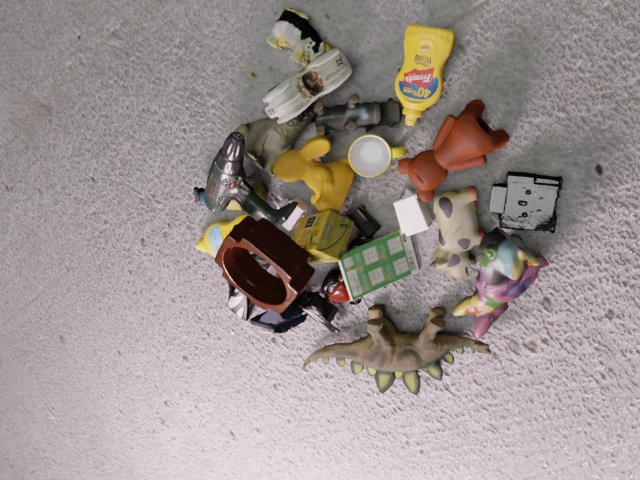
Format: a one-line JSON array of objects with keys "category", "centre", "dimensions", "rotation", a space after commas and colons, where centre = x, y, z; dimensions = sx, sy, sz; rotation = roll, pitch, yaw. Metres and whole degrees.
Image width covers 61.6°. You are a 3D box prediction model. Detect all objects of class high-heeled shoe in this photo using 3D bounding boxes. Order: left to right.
[{"category": "high-heeled shoe", "centre": [-0.149, 0.108, 1.345], "dimensions": [0.249, 0.086, 0.145], "rotation": [-28, 89, 34]}]

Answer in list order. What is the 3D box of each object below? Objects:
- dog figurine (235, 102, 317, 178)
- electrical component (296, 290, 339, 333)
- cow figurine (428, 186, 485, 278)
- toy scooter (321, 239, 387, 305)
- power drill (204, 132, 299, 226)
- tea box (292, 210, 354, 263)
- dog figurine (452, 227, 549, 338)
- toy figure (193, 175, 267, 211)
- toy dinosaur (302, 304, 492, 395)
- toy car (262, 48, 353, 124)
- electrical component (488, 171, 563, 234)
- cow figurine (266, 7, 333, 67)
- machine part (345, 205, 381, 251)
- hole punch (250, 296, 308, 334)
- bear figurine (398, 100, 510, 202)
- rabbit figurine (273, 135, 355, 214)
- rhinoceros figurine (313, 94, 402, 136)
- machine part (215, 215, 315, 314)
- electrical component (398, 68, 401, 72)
[{"category": "dog figurine", "centre": [-0.107, -0.263, 1.239], "dimensions": [0.173, 0.121, 0.190], "rotation": [37, 87, 31]}, {"category": "electrical component", "centre": [0.008, 0.173, 1.297], "dimensions": [0.119, 0.048, 0.075], "rotation": [39, 161, -20]}, {"category": "cow figurine", "centre": [0.287, -0.010, 1.145], "dimensions": [0.127, 0.085, 0.194], "rotation": [-9, 103, 17]}, {"category": "toy scooter", "centre": [0.095, 0.090, 1.252], "dimensions": [0.135, 0.075, 0.183], "rotation": [30, 121, -9]}, {"category": "power drill", "centre": [-0.154, -0.107, 1.185], "dimensions": [0.207, 0.086, 0.232], "rotation": [33, 137, -12]}, {"category": "tea box", "centre": [-0.002, -0.004, 1.199], "dimensions": [0.068, 0.170, 0.098], "rotation": [25, 75, -20]}, {"category": "dog figurine", "centre": [0.352, 0.094, 1.101], "dimensions": [0.109, 0.191, 0.219], "rotation": [46, 111, 37]}, {"category": "toy figure", "centre": [-0.217, -0.109, 1.317], "dimensions": [0.180, 0.082, 0.089], "rotation": [-7, 116, 17]}, {"category": "toy dinosaur", "centre": [0.159, 0.259, 1.259], "dimensions": [0.472, 0.105, 0.198], "rotation": [-2, 107, 26]}, {"category": "toy car", "centre": [-0.027, -0.319, 1.117], "dimensions": [0.202, 0.056, 0.073], "rotation": [-34, 112, 3]}, {"category": "electrical component", "centre": [0.415, -0.078, 1.092], "dimensions": [0.134, 0.058, 0.114], "rotation": [7, 105, 19]}, {"category": "cow figurine", "centre": [-0.028, -0.427, 1.166], "dimensions": [0.167, 0.068, 0.098], "rotation": [35, 108, 8]}, {"category": "machine part", "centre": [0.070, -0.013, 1.254], "dimensions": [0.139, 0.039, 0.084], "rotation": [-40, 93, 24]}, {"category": "hole punch", "centre": [-0.100, 0.164, 1.321], "dimensions": [0.116, 0.142, 0.092], "rotation": [13, 105, 30]}, {"category": "bear figurine", "centre": [0.268, -0.177, 1.102], "dimensions": [0.120, 0.132, 0.196], "rotation": [50, 130, 3]}, {"category": "rabbit figurine", "centre": [-0.015, -0.151, 1.182], "dimensions": [0.173, 0.122, 0.162], "rotation": [20, 110, -6]}, {"category": "rhinoceros figurine", "centre": [0.077, -0.258, 1.141], "dimensions": [0.190, 0.112, 0.073], "rotation": [-4, 87, 19]}, {"category": "machine part", "centre": [-0.123, 0.055, 1.193], "dimensions": [0.201, 0.087, 0.201], "rotation": [39, 142, 0]}, {"category": "electrical component", "centre": [0.208, -0.366, 1.113], "dimensions": [0.094, 0.021, 0.063], "rotation": [3, 105, 21]}]
